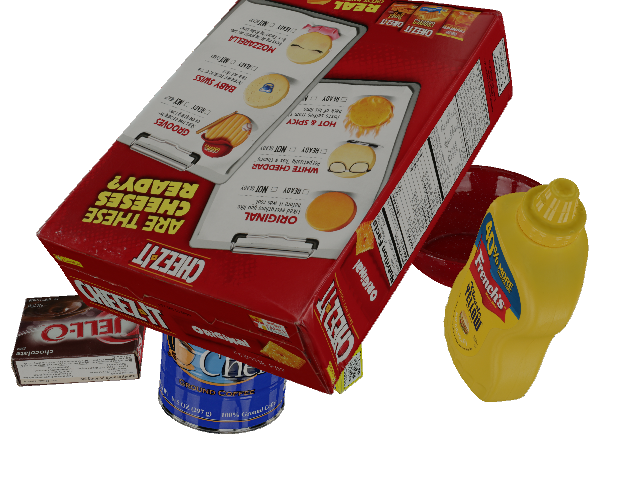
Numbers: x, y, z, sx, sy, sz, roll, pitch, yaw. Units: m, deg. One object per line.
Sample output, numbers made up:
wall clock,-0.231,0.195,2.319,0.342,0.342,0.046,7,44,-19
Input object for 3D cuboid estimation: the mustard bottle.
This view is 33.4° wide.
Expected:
mustard bottle,0.133,0.024,0.710,0.058,0.096,0.192,-3,-35,-12

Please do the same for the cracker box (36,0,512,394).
cracker box,-0.016,-0.041,0.566,0.164,0.213,0.072,16,-33,31

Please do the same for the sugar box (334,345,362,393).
sugar box,-0.036,0.091,1.159,0.176,0.093,0.048,22,39,35

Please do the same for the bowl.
bowl,0.132,-0.004,0.932,0.162,0.055,0.162,1,34,-1

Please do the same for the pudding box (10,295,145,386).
pudding box,-0.218,0.089,0.977,0.113,0.039,0.090,-5,33,-2

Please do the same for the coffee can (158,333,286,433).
coffee can,-0.071,0.063,0.827,0.103,0.140,0.103,6,25,-3
